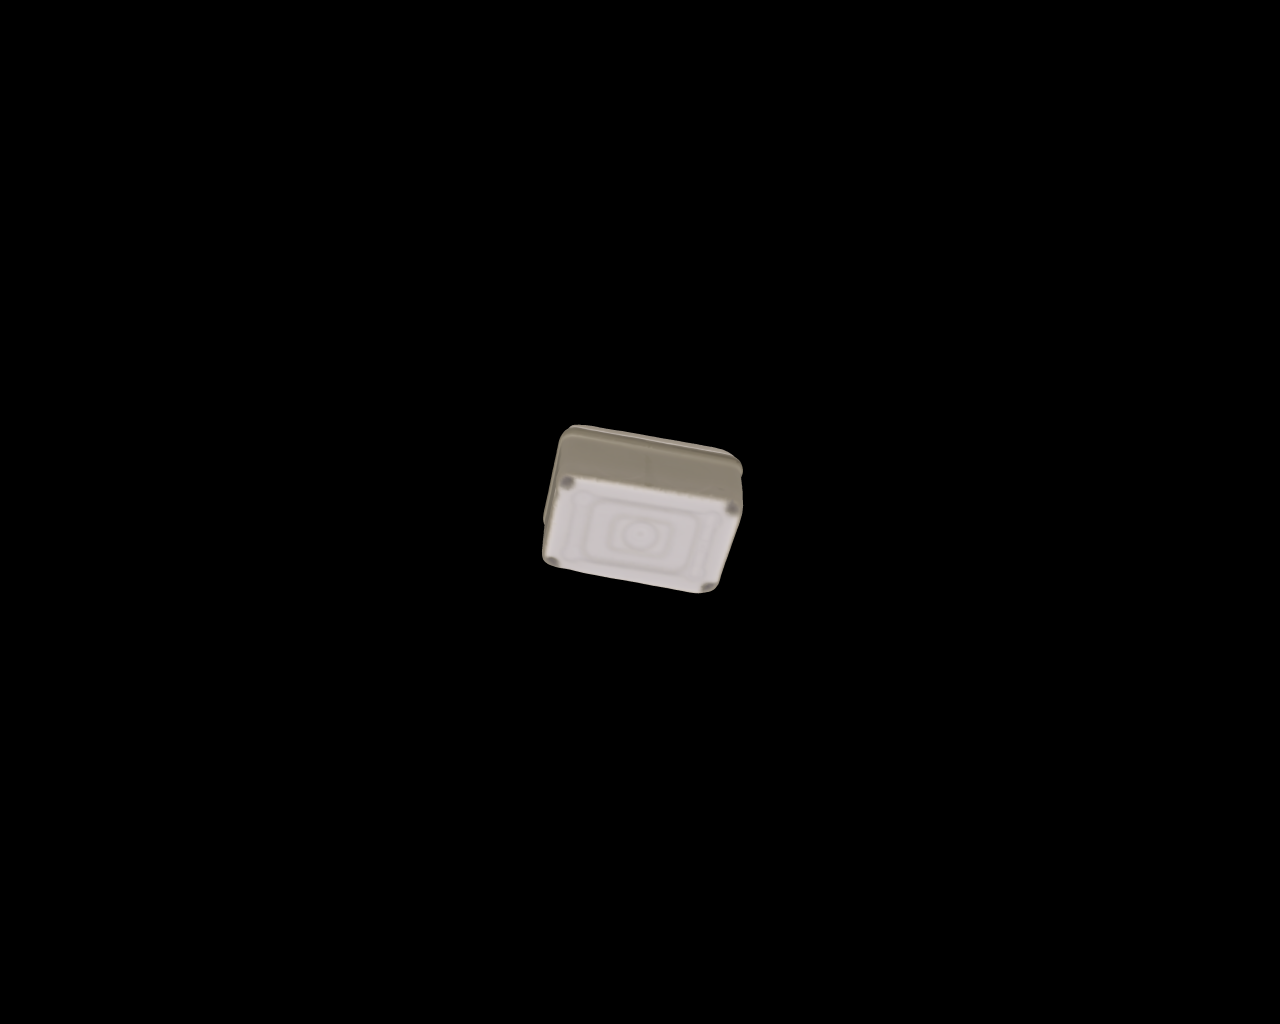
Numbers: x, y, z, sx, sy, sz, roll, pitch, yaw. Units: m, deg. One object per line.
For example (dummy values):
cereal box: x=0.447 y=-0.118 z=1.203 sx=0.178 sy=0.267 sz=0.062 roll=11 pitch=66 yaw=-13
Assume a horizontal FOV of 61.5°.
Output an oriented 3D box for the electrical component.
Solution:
electrical component: x=0.001 y=-0.003 z=0.650 sx=0.113 sy=0.078 sz=0.057 roll=10 pitch=37 yaw=-8
